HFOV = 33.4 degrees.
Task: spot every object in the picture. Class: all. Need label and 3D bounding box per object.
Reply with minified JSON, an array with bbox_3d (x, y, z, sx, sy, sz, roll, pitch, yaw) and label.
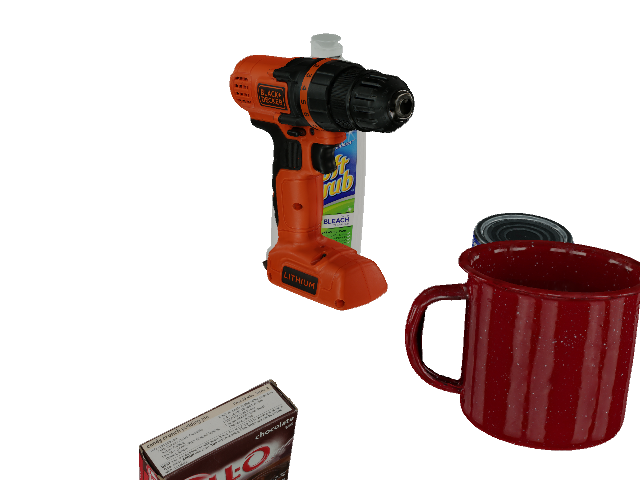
[{"bbox_3d":[-0.073,0.159,0.759,0.113,0.090,0.039,-26,54,-30],"label":"pudding box"},{"bbox_3d":[0.006,-0.046,0.809,0.057,0.188,0.185,-19,24,-34],"label":"power drill"},{"bbox_3d":[0.100,0.050,0.526,0.117,0.081,0.093,2,15,-3],"label":"mug"},{"bbox_3d":[-0.005,-0.084,1.086,0.102,0.251,0.068,-5,27,-12],"label":"bleach bottle"},{"bbox_3d":[0.172,0.009,0.912,0.086,0.034,0.086,1,27,-1],"label":"tuna can"}]
